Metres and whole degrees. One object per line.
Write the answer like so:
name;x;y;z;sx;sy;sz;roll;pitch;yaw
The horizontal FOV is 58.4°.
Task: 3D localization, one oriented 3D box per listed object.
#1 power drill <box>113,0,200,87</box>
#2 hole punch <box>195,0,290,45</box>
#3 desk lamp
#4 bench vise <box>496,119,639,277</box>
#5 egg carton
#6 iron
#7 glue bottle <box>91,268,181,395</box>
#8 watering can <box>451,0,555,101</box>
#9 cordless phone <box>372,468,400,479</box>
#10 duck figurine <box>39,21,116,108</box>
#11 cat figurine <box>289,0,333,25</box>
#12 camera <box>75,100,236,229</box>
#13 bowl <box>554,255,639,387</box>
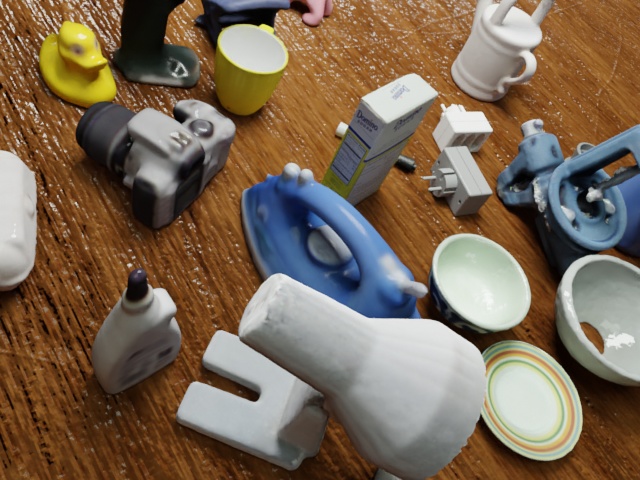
power drill;-0.181;-0.289;0.690;0.230;0.208;0.075;1;56;-18
hole punch;-0.111;-0.328;0.814;0.109;0.091;0.101;-17;64;-28
desk lamp;-0.001;0.117;0.469;0.203;0.213;0.118;22;52;-3
bench vise;0.317;-0.081;0.712;0.122;0.219;0.207;-27;69;-32
egg carton;-0.326;-0.018;0.540;0.107;0.069;0.150;-5;59;-22
iron;0.005;0.002;0.596;0.119;0.141;0.258;-31;71;-33
glue bottle;-0.151;0.071;0.474;0.078;0.173;0.037;-27;68;-32
watering can;0.284;-0.324;0.884;0.101;0.194;0.172;-31;71;-33
cordless phone;0.115;0.230;0.450;0.147;0.185;0.094;30;52;3
duck figurine;-0.290;-0.220;0.681;0.104;0.086;0.078;41;54;11
cat figurine;-0.031;-0.418;0.888;0.128;0.117;0.067;28;52;2
camera;-0.185;-0.111;0.633;0.137;0.100;0.143;32;53;4
bowl;0.345;0.105;0.685;0.168;0.074;0.167;9;54;-13
